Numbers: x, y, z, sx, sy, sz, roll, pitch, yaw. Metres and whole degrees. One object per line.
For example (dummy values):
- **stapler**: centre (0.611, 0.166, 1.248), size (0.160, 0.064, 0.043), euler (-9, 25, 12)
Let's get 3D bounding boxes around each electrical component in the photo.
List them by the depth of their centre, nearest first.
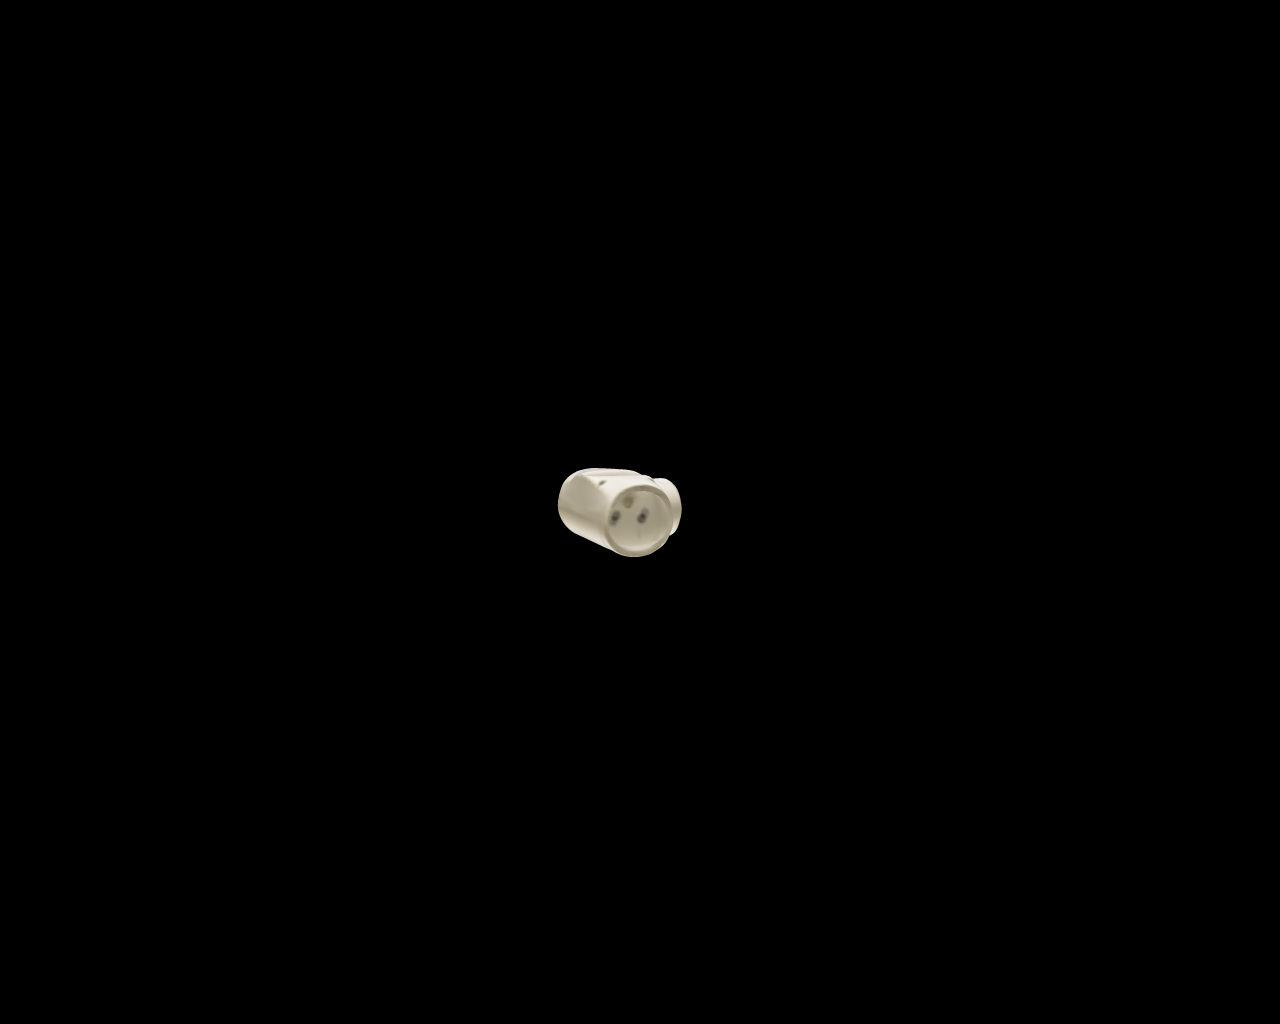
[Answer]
- **electrical component**: centre (0.001, -0.003, 0.650), size (0.079, 0.043, 0.077), euler (-4, 10, -23)
